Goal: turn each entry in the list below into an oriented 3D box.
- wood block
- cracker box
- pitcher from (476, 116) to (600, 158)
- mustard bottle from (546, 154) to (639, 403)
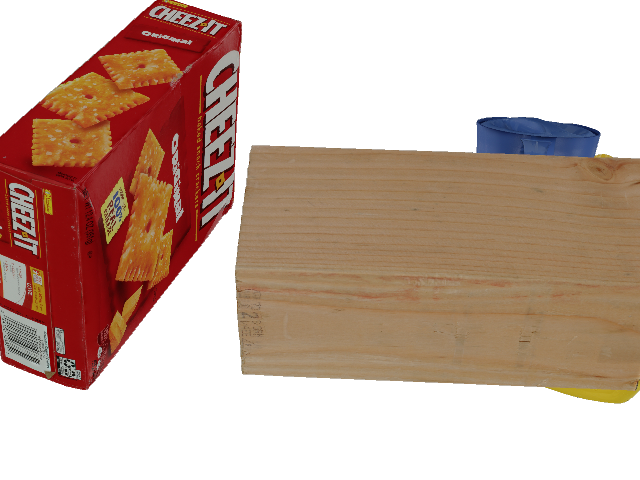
[{"bbox_3d":[0.063,0.015,0.557,0.206,0.091,0.090,2,-42,1],"label":"wood block"},{"bbox_3d":[-0.124,-0.034,0.686,0.072,0.164,0.213,19,41,13],"label":"cracker box"},{"bbox_3d":[0.227,-0.012,1.184,0.149,0.243,0.145,-6,18,-34],"label":"pitcher"},{"bbox_3d":[0.194,0.016,0.772,0.096,0.191,0.058,16,-31,1],"label":"mustard bottle"}]
